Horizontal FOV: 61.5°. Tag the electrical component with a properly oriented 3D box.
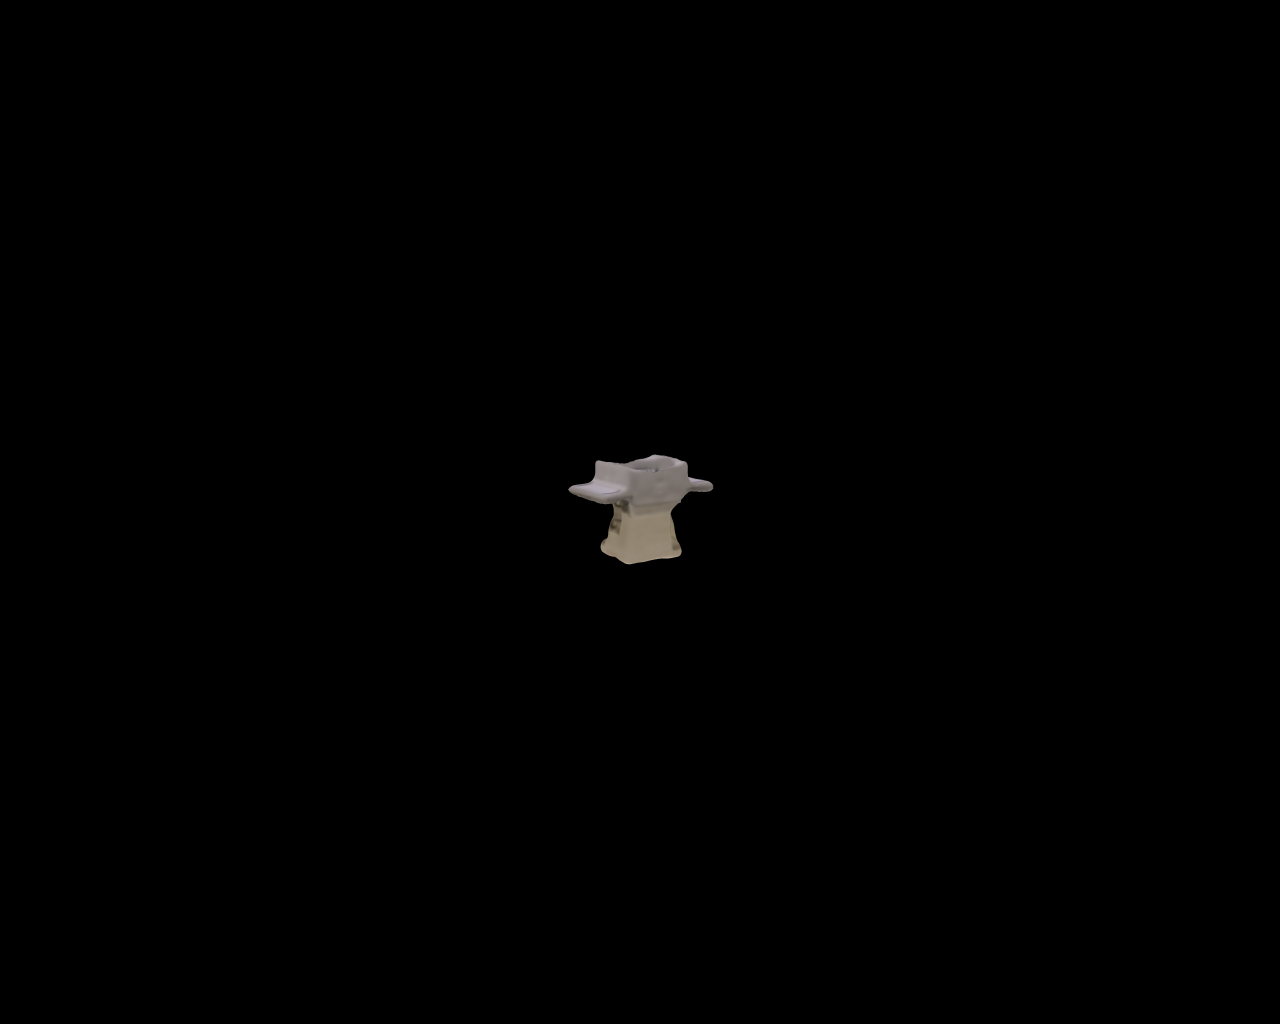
[{"bbox_3d":[0.001,-0.003,0.650,0.081,0.063,0.042,-8,15,-30],"label":"electrical component"}]
